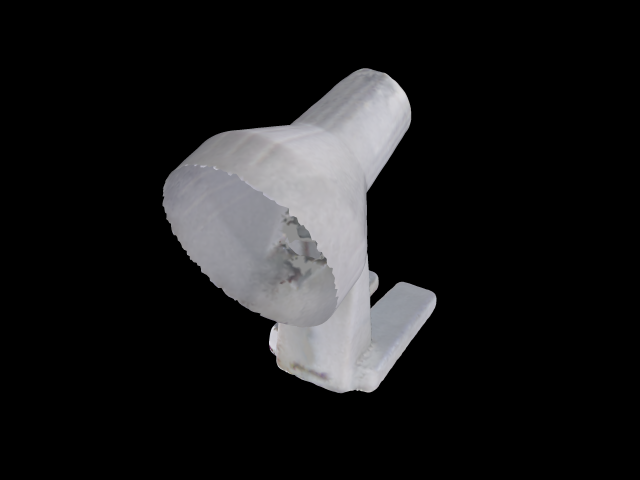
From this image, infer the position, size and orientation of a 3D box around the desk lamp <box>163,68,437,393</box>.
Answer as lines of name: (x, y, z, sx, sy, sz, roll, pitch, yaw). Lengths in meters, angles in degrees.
desk lamp: (0.004, 0.001, 0.400, 0.117, 0.214, 0.204, 18, 36, 27)
